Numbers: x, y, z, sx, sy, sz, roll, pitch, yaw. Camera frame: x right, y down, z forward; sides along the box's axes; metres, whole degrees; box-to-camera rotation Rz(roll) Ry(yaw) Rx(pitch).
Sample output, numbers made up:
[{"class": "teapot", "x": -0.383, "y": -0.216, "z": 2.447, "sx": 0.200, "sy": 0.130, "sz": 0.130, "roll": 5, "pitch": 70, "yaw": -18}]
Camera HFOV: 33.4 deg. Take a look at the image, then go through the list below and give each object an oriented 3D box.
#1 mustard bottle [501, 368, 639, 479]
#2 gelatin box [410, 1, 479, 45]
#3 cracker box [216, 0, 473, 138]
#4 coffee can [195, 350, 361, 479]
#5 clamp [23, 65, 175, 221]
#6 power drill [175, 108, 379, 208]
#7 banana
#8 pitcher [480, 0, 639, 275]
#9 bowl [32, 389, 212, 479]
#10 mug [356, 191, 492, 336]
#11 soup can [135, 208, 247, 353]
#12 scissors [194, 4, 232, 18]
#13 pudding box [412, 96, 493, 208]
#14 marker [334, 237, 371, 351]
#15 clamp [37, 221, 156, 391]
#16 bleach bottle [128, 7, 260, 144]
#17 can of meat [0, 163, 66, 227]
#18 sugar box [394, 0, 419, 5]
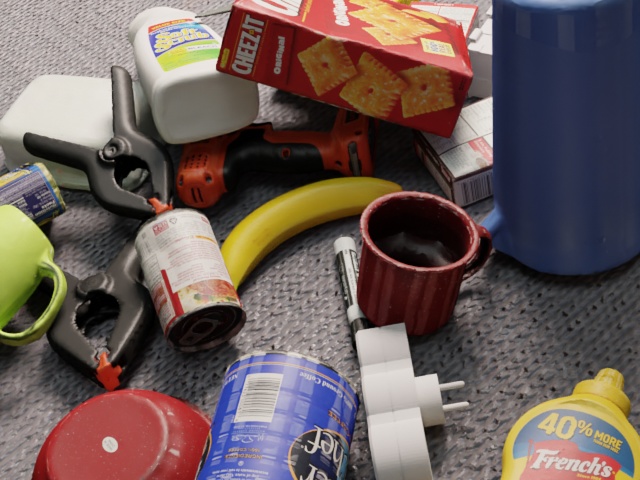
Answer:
[{"class": "mustard bottle", "x": 0.165, "y": 0.163, "z": 0.713, "sx": 0.096, "sy": 0.058, "sz": 0.191, "roll": 16, "pitch": 52, "yaw": 25}, {"class": "gelatin box", "x": 0.119, "y": -0.208, "z": 1.101, "sx": 0.073, "sy": 0.030, "sz": 0.089, "roll": 7, "pitch": 50, "yaw": 19}, {"class": "cracker box", "x": 0.026, "y": -0.180, "z": 0.973, "sx": 0.213, "sy": 0.072, "sz": 0.164, "roll": 17, "pitch": 28, "yaw": -4}, {"class": "coffee can", "x": -0.033, "y": 0.162, "z": 0.733, "sx": 0.103, "sy": 0.103, "sz": 0.140, "roll": 1, "pitch": 47, "yaw": 15}, {"class": "clamp", "x": -0.197, "y": -0.073, "z": 0.983, "sx": 0.120, "sy": 0.039, "sz": 0.171, "roll": -34, "pitch": 63, "yaw": 2}, {"class": "power drill", "x": -0.039, "y": -0.106, "z": 1.027, "sx": 0.188, "sy": 0.057, "sz": 0.184, "roll": -6, "pitch": 43, "yaw": 11}, {"class": "banana", "x": -0.020, "y": -0.011, "z": 0.947, "sx": 0.197, "sy": 0.037, "sz": 0.070, "roll": -35, "pitch": 77, "yaw": -15}, {"class": "pitcher", "x": 0.204, "y": -0.105, "z": 0.831, "sx": 0.145, "sy": 0.243, "sz": 0.149, "roll": 14, "pitch": 45, "yaw": 28}, {"class": "bowl", "x": -0.150, "y": 0.167, "z": 0.792, "sx": 0.162, "sy": 0.055, "sz": 0.162, "roll": -7, "pitch": 46, "yaw": 7}, {"class": "mug", "x": 0.083, "y": 0.019, "z": 0.849, "sx": 0.117, "sy": 0.081, "sz": 0.093, "roll": -14, "pitch": 47, "yaw": -22}, {"class": "soup can", "x": -0.109, "y": 0.033, "z": 0.886, "sx": 0.068, "sy": 0.068, "sz": 0.102, "roll": -21, "pitch": 59, "yaw": -6}, {"class": "scissors", "x": -0.054, "y": -0.251, "z": 1.145, "sx": 0.096, "sy": 0.016, "sz": 0.201, "roll": 14, "pitch": 26, "yaw": 10}, {"class": "pudding box", "x": 0.153, "y": -0.086, "z": 0.970, "sx": 0.113, "sy": 0.039, "sz": 0.090, "roll": -20, "pitch": 44, "yaw": -8}, {"class": "marker", "x": 0.028, "y": 0.046, "z": 0.888, "sx": 0.020, "sy": 0.020, "sz": 0.121, "roll": -12, "pitch": 45, "yaw": 2}, {"class": "clamp", "x": -0.203, "y": 0.049, "z": 0.931, "sx": 0.164, "sy": 0.036, "sz": 0.210, "roll": -14, "pitch": 41, "yaw": 3}, {"class": "bleach bottle", "x": -0.144, "y": -0.177, "z": 1.050, "sx": 0.102, "sy": 0.068, "sz": 0.251, "roll": -15, "pitch": 33, "yaw": -17}, {"class": "can of meat", "x": -0.291, "y": -0.031, "z": 0.997, "sx": 0.083, "sy": 0.057, "sz": 0.102, "roll": -32, "pitch": 17, "yaw": -20}, {"class": "sugar box", "x": 0.028, "y": -0.220, "z": 1.126, "sx": 0.093, "sy": 0.048, "sz": 0.176, "roll": 16, "pitch": 56, "yaw": 26}]
